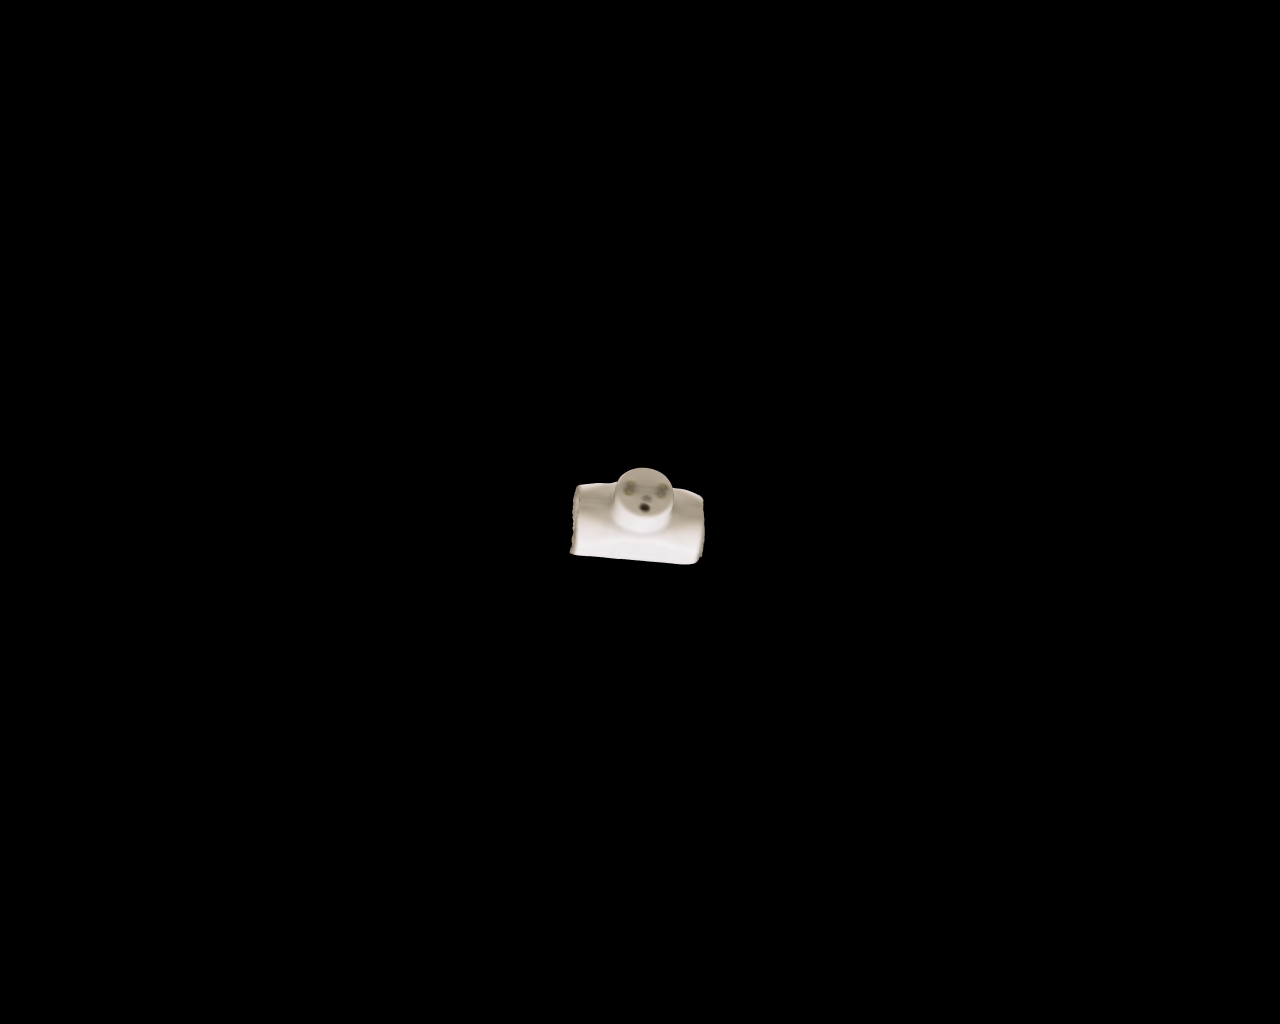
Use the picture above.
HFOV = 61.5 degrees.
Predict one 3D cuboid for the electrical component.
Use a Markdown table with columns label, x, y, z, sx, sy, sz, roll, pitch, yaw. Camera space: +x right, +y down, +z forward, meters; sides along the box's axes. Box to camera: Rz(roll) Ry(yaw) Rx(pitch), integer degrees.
| label | x | y | z | sx | sy | sz | roll | pitch | yaw |
| --- | --- | --- | --- | --- | --- | --- | --- | --- | --- |
| electrical component | 0.001 | -0.003 | 0.650 | 0.077 | 0.044 | 0.079 | 5 | -35 | -7 |
